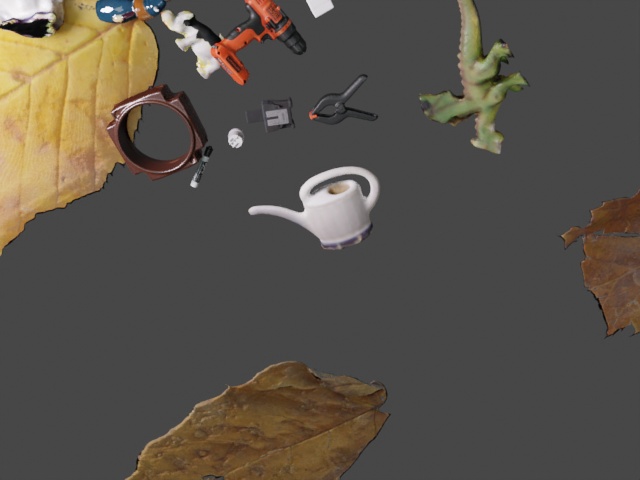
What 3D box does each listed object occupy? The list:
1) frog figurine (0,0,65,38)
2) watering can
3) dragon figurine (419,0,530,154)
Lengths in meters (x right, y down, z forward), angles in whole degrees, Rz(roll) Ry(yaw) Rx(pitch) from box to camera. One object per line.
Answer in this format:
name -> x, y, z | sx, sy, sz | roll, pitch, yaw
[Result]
frog figurine -> -0.623, -0.521, 1.101 | 0.137, 0.122, 0.160 | -15, 83, 12
watering can -> 0.004, -0.070, 1.383 | 0.347, 0.106, 0.220 | -20, 119, 4
dragon figurine -> 0.358, -0.380, 1.265 | 0.240, 0.125, 0.405 | -35, 115, 21
